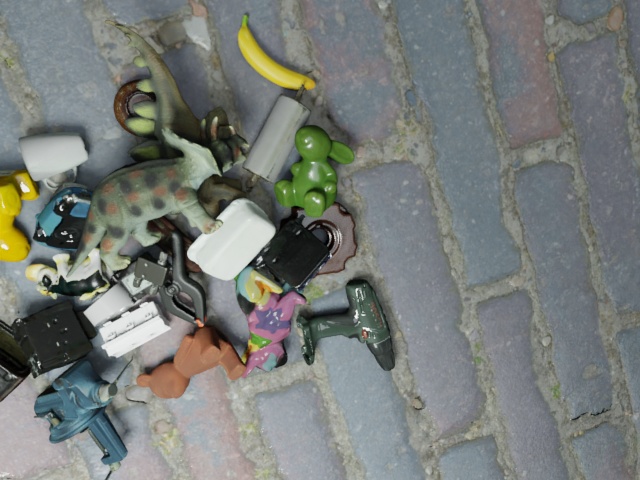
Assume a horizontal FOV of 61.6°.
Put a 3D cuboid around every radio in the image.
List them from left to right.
[{"bbox_3d":[-0.647,0.193,1.002,0.229,0.131,0.073,42,90,-16],"label":"radio"}]

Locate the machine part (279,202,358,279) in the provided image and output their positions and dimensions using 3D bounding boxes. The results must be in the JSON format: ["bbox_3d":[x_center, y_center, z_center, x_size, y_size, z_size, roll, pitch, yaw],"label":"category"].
[{"bbox_3d":[-0.002,-0.004,1.165,0.179,0.056,0.179,-2,99,-14],"label":"machine part"}]

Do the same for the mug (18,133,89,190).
[{"bbox_3d":[-0.491,-0.152,1.010,0.107,0.081,0.109,-20,111,-15],"label":"mug"}]

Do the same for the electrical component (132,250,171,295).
[{"bbox_3d":[-0.311,0.054,0.990,0.063,0.021,0.094,23,112,0],"label":"electrical component"}]

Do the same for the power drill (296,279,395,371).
[{"bbox_3d":[0.059,0.215,1.204,0.207,0.086,0.231,-14,101,-8],"label":"power drill"}]

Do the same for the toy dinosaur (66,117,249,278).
[{"bbox_3d":[-0.307,-0.074,0.936,0.405,0.131,0.192,-23,110,-1],"label":"toy dinosaur"}]

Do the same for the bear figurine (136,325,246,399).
[{"bbox_3d":[-0.270,0.270,1.104,0.196,0.132,0.120,-42,128,-3],"label":"bear figurine"}]

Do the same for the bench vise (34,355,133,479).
[{"bbox_3d":[-0.449,0.355,1.063,0.224,0.129,0.240,-23,104,17],"label":"bench vise"}]

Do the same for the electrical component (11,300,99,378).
[{"bbox_3d":[-0.505,0.185,1.038,0.134,0.058,0.115,-24,82,-48],"label":"electrical component"}]

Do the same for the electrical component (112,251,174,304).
[{"bbox_3d":[-0.331,0.063,1.032,0.119,0.048,0.074,-33,104,16],"label":"electrical component"}]

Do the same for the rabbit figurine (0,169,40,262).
[{"bbox_3d":[-0.602,-0.033,0.988,0.162,0.122,0.173,-9,120,-9],"label":"rabbit figurine"}]

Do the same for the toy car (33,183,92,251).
[{"bbox_3d":[-0.471,-0.054,1.011,0.109,0.103,0.161,9,139,-40],"label":"toy car"}]

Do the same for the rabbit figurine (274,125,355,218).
[{"bbox_3d":[-0.002,-0.152,1.086,0.159,0.121,0.170,-28,132,-37],"label":"rabbit figurine"}]

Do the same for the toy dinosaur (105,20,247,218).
[{"bbox_3d":[-0.259,-0.177,1.014,0.199,0.105,0.470,-18,116,-14],"label":"toy dinosaur"}]

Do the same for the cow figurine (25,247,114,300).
[{"bbox_3d":[-0.483,0.076,1.034,0.167,0.068,0.098,-13,70,6],"label":"cow figurine"}]

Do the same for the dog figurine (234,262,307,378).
[{"bbox_3d":[-0.131,0.177,1.141,0.191,0.108,0.219,30,94,-17],"label":"dog figurine"}]

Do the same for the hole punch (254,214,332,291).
[{"bbox_3d":[-0.046,0.033,1.096,0.116,0.092,0.142,42,89,14],"label":"hole punch"}]

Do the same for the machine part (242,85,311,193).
[{"bbox_3d":[-0.089,-0.205,1.099,0.079,0.079,0.243,27,92,-17],"label":"machine part"}]

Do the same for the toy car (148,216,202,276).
[{"bbox_3d":[-0.312,-0.008,1.092,0.089,0.053,0.202,-45,108,1],"label":"toy car"}]
